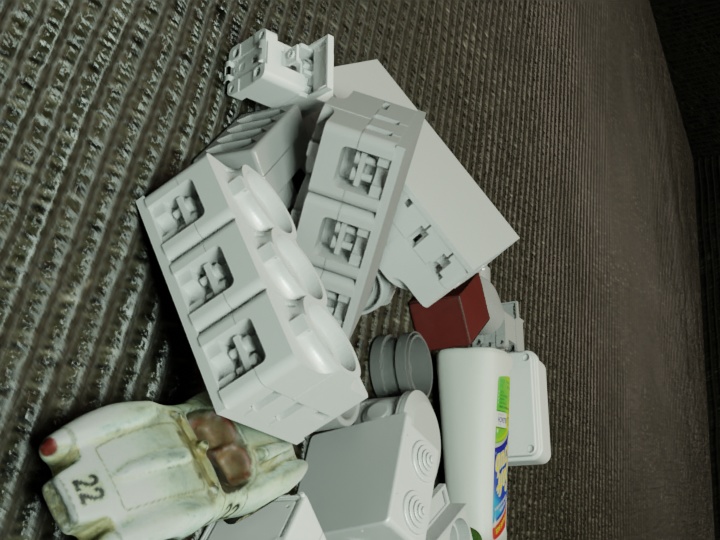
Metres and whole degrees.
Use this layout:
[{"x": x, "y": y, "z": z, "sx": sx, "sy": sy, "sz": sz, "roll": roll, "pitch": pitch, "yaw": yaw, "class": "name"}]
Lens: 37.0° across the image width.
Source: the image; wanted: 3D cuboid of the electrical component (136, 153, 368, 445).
[{"x": -0.060, "y": 0.015, "z": 0.628, "sx": 0.089, "sy": 0.062, "sz": 0.150, "roll": 37, "pitch": 23, "yaw": -58, "class": "electrical component"}]

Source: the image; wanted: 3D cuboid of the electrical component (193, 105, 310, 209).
[{"x": -0.065, "y": -0.060, "z": 0.734, "sx": 0.083, "sy": 0.047, "sz": 0.075, "roll": -59, "pitch": 136, "yaw": -55, "class": "electrical component"}]

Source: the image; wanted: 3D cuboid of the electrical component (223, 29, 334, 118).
[{"x": -0.057, "y": -0.136, "z": 0.754, "sx": 0.064, "sy": 0.081, "sz": 0.042, "roll": 18, "pitch": 63, "yaw": -39, "class": "electrical component"}]

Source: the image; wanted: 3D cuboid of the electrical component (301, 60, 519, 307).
[{"x": 0.028, "y": -0.069, "z": 0.836, "sx": 0.186, "sy": 0.060, "sz": 0.105, "roll": 52, "pitch": 30, "yaw": 5, "class": "electrical component"}]

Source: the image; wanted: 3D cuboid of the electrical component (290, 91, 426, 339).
[{"x": -0.011, "y": -0.038, "z": 0.741, "sx": 0.089, "sy": 0.062, "sz": 0.150, "roll": -62, "pitch": 170, "yaw": -64, "class": "electrical component"}]

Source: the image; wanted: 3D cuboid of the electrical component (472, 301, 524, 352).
[{"x": 0.151, "y": 0.072, "z": 1.185, "sx": 0.064, "sy": 0.042, "sz": 0.081, "roll": 31, "pitch": 54, "yaw": -56, "class": "electrical component"}]

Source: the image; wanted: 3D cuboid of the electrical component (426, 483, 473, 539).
[{"x": 0.035, "y": 0.228, "z": 0.826, "sx": 0.121, "sy": 0.063, "sz": 0.078, "roll": -33, "pitch": 112, "yaw": -56, "class": "electrical component"}]

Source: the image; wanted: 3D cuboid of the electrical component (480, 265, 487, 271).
[{"x": 0.075, "y": -0.020, "z": 1.017, "sx": 0.096, "sy": 0.062, "sz": 0.061, "roll": -23, "pitch": 103, "yaw": -66, "class": "electrical component"}]

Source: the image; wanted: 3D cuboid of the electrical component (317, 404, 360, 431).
[{"x": -0.031, "y": 0.087, "z": 0.761, "sx": 0.055, "sy": 0.047, "sz": 0.055, "roll": -9, "pitch": 90, "yaw": -66, "class": "electrical component"}]

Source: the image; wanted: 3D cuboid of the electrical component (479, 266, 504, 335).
[{"x": 0.118, "y": 0.019, "z": 1.125, "sx": 0.077, "sy": 0.043, "sz": 0.079, "roll": 42, "pitch": 44, "yaw": -55, "class": "electrical component"}]

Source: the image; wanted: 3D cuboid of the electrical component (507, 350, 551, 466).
[{"x": 0.153, "y": 0.145, "z": 1.117, "sx": 0.057, "sy": 0.078, "sz": 0.113, "roll": 37, "pitch": 49, "yaw": -62, "class": "electrical component"}]

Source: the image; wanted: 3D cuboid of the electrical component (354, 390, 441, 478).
[{"x": 0.031, "y": 0.140, "z": 0.879, "sx": 0.080, "sy": 0.051, "sz": 0.080, "roll": -9, "pitch": 90, "yaw": -66, "class": "electrical component"}]

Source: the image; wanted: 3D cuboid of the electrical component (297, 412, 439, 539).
[{"x": 0.005, "y": 0.157, "z": 0.756, "sx": 0.048, "sy": 0.100, "sz": 0.099, "roll": 47, "pitch": 39, "yaw": -33, "class": "electrical component"}]

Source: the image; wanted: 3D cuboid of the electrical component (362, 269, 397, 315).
[{"x": 0.000, "y": 0.000, "z": 0.849, "sx": 0.057, "sy": 0.058, "sz": 0.078, "roll": -60, "pitch": 136, "yaw": -59, "class": "electrical component"}]

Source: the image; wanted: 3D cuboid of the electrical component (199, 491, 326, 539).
[{"x": -0.063, "y": 0.186, "z": 0.636, "sx": 0.096, "sy": 0.062, "sz": 0.061, "roll": -61, "pitch": 137, "yaw": -54, "class": "electrical component"}]
